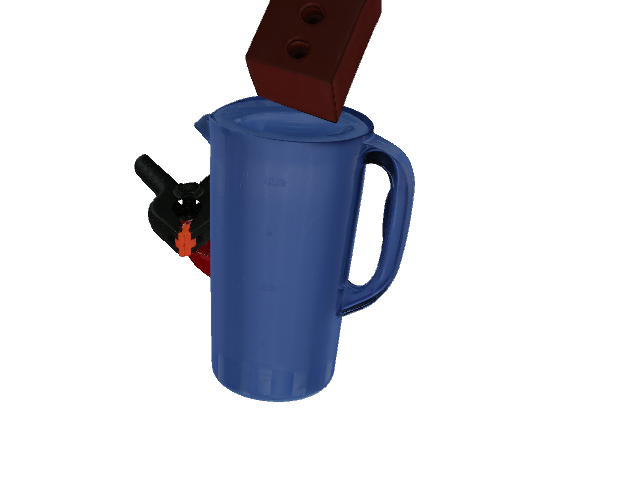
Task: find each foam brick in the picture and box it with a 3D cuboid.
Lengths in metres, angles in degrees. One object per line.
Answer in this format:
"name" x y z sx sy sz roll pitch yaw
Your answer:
"foam brick" -0.002 -0.117 0.606 0.053 0.078 0.051 19 -14 10

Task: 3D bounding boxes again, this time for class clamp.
"clamp" -0.127 -0.044 1.107 0.120 0.039 0.171 -10 38 -7

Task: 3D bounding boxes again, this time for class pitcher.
"pitcher" -0.022 0.009 0.889 0.144 0.243 0.149 -6 24 -26

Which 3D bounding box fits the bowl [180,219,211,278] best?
"bowl" -0.099 0.010 1.315 0.162 0.055 0.162 3 26 -2
